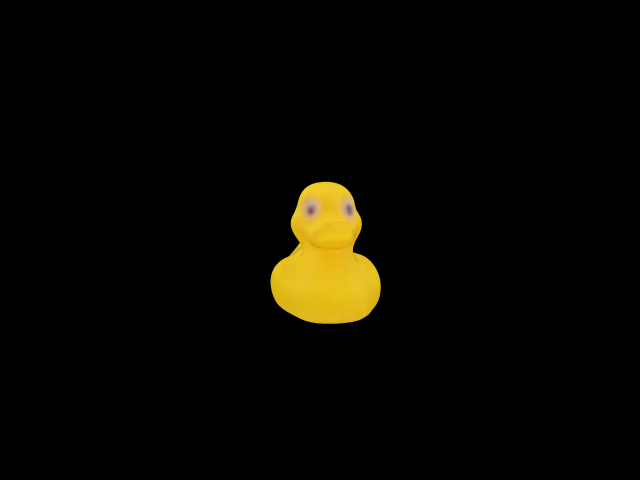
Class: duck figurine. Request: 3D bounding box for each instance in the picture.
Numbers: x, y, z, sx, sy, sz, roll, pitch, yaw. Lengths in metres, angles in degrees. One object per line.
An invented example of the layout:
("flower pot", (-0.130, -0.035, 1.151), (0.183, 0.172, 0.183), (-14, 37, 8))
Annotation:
("duck figurine", (0.004, 0.001, 0.400), (0.077, 0.086, 0.104), (-2, 14, -7))
